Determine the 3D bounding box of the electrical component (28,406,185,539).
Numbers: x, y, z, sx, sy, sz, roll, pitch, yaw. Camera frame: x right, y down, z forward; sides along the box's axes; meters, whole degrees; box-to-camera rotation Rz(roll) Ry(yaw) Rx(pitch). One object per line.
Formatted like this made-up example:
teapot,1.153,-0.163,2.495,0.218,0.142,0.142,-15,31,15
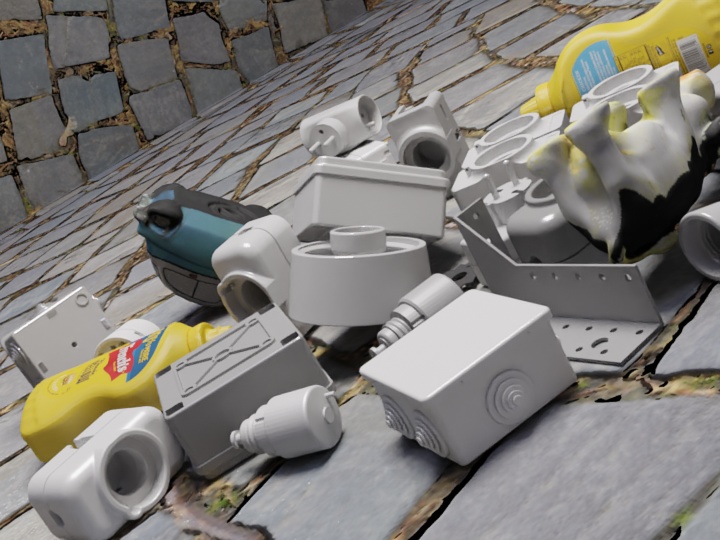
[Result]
electrical component,-0.170,0.139,0.737,0.059,0.053,0.095,-12,24,44

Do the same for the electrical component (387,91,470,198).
electrical component,0.069,-0.115,1.023,0.050,0.089,0.055,-21,19,24

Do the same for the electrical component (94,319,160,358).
electrical component,-0.207,0.076,0.979,0.055,0.055,0.047,-23,14,21

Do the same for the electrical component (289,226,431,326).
electrical component,0.000,0.000,0.783,0.108,0.060,0.108,-3,9,1

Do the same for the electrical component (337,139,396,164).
electrical component,0.006,-0.093,1.109,0.061,0.061,0.096,-32,17,-10

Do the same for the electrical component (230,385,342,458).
electrical component,-0.048,0.099,0.679,0.078,0.040,0.040,-19,20,29

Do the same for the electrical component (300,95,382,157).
electrical component,-0.027,-0.141,1.110,0.077,0.044,0.079,-17,21,34

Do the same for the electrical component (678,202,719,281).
electrical component,0.221,-0.028,0.615,0.065,0.044,0.044,-31,16,-21

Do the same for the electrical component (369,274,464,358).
electrical component,0.039,0.036,0.722,0.078,0.040,0.040,-36,18,-21

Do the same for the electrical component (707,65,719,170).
electrical component,0.269,-0.110,0.737,0.096,0.061,0.061,-34,18,-16

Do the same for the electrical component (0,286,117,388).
electrical component,-0.276,0.074,1.021,0.100,0.099,0.048,-39,7,-29

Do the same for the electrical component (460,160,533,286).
electrical component,0.112,-0.040,0.763,0.083,0.075,0.047,-35,18,-18

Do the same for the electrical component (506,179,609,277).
electrical component,0.148,-0.035,0.719,0.095,0.059,0.054,-36,18,-23

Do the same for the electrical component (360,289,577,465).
electrical component,0.061,0.059,0.606,0.100,0.048,0.100,-34,18,-16

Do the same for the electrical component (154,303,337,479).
electrical component,-0.083,0.082,0.759,0.109,0.056,0.109,-31,17,-7

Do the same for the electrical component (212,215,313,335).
electrical component,-0.074,0.012,0.878,0.054,0.095,0.059,-14,22,41

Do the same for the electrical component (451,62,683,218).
electrical component,0.172,-0.096,0.855,0.186,0.060,0.105,-21,18,24

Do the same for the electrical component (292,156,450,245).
electrical component,0.006,-0.050,0.875,0.109,0.056,0.109,6,-7,-12
